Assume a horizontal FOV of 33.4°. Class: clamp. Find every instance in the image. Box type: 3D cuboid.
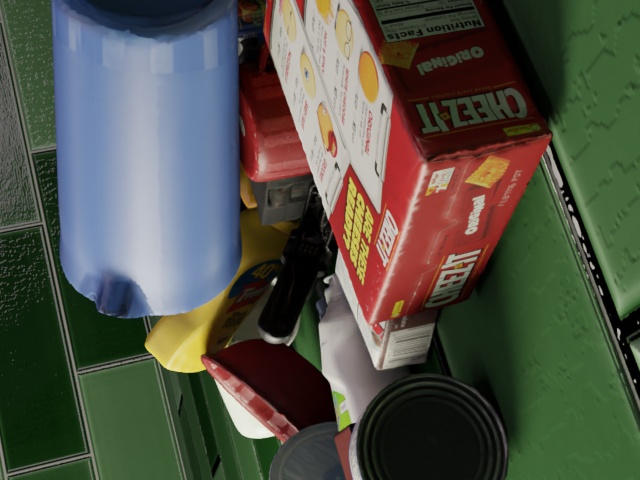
[{"bbox_3d":[-0.005,0.001,0.783,0.120,0.039,0.171,-63,1,13],"label":"clamp"}]

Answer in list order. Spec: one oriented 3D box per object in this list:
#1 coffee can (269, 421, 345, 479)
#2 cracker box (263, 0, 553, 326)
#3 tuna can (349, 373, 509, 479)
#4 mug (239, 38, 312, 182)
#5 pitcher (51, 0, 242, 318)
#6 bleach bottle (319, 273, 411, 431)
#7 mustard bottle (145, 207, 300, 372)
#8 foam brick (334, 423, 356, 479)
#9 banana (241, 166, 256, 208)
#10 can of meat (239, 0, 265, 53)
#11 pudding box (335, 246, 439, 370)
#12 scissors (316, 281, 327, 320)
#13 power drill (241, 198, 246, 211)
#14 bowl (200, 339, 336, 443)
[{"bbox_3d":[0.012,0.225,0.833,0.140,0.102,0.103,92,161,-44],"label":"coffee can"},{"bbox_3d":[0.033,-0.088,0.563,0.164,0.072,0.214,101,152,-60],"label":"cracker box"},{"bbox_3d":[0.060,0.120,0.597,0.034,0.086,0.086,113,143,-69],"label":"tuna can"},{"bbox_3d":[-0.015,-0.094,0.723,0.093,0.081,0.117,-115,19,-44],"label":"mug"},{"bbox_3d":[-0.110,-0.079,0.708,0.149,0.144,0.243,53,151,33],"label":"pitcher"},{"bbox_3d":[0.045,0.140,0.722,0.103,0.068,0.251,121,138,-68],"label":"bleach bottle"},{"bbox_3d":[-0.073,0.030,0.949,0.058,0.096,0.192,43,109,18],"label":"mustard bottle"},{"bbox_3d":[0.055,0.130,0.641,0.051,0.078,0.053,119,136,-68],"label":"foam brick"},{"bbox_3d":[-0.094,-0.127,1.028,0.037,0.069,0.198,-13,110,51],"label":"banana"},{"bbox_3d":[-0.089,-0.180,0.936,0.102,0.083,0.057,-125,27,-58],"label":"can of meat"},{"bbox_3d":[0.043,0.015,0.675,0.113,0.039,0.090,98,157,-49],"label":"pudding box"},{"bbox_3d":[0.004,0.052,0.869,0.096,0.016,0.202,69,179,-52],"label":"scissors"},{"bbox_3d":[-0.122,-0.044,0.991,0.184,0.057,0.187,64,-167,-9],"label":"power drill"},{"bbox_3d":[-0.027,0.136,0.928,0.162,0.055,0.162,39,165,12],"label":"bowl"}]
